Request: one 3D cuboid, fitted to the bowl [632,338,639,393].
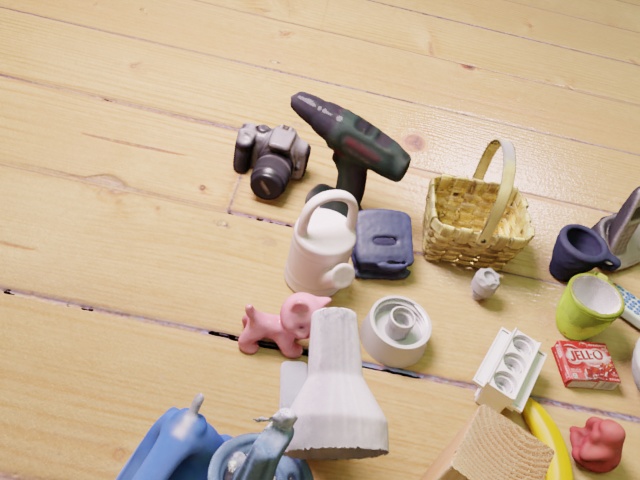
[{"bbox_3d":[0.567,0.228,0.914,0.167,0.075,0.167,7,47,-8],"label":"bowl"}]

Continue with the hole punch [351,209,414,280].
[{"bbox_3d":[0.109,0.008,0.986,0.109,0.091,0.101,1,48,-13],"label":"hole punch"}]

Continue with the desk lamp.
[{"bbox_3d":[0.006,0.195,0.705,0.118,0.213,0.203,5,47,-10],"label":"desk lamp"}]

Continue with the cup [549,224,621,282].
[{"bbox_3d":[0.476,0.038,1.049,0.117,0.095,0.092,30,48,13],"label":"cup"}]

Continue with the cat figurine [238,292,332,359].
[{"bbox_3d":[-0.050,0.113,0.831,0.128,0.118,0.067,6,47,-9],"label":"cat figurine"}]

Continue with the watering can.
[{"bbox_3d":[0.010,0.003,0.894,0.101,0.194,0.172,-25,58,-31],"label":"watering can"}]

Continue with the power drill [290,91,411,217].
[{"bbox_3d":[0.038,-0.137,1.019,0.229,0.208,0.076,23,47,7],"label":"power drill"}]

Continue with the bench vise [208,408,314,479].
[{"bbox_3d":[-0.067,0.282,0.602,0.121,0.220,0.207,14,47,-1],"label":"bench vise"}]

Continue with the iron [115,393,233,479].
[{"bbox_3d":[-0.190,0.290,0.617,0.118,0.141,0.259,24,47,8],"label":"iron"}]

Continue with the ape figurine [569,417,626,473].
[{"bbox_3d":[0.396,0.283,0.807,0.078,0.092,0.076,-21,57,-30],"label":"ape figurine"}]

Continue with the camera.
[{"bbox_3d":[-0.098,-0.151,1.071,0.143,0.101,0.137,16,47,1],"label":"camera"}]

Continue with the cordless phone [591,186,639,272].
[{"bbox_3d":[0.599,-0.034,1.085,0.148,0.185,0.094,-17,54,-27],"label":"cordless phone"}]
